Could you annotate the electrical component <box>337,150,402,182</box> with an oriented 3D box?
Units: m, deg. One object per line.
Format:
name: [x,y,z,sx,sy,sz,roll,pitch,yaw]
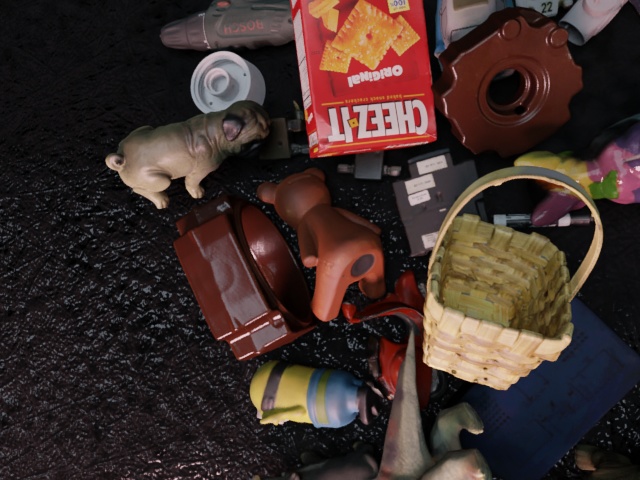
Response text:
electrical component: [0.072,-0.116,0.768,0.094,0.021,0.063,6,88,17]

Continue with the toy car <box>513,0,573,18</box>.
toy car: [0.282,-0.386,0.704,0.074,0.056,0.201,-8,84,16]

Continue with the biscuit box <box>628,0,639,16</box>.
biscuit box: [0.384,-0.373,0.670,0.059,0.063,0.202,-31,79,12]

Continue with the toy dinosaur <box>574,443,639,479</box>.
toy dinosaur: [0.430,0.259,0.551,0.472,0.198,0.105,-22,84,16]

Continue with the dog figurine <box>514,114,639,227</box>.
dog figurine: [0.343,-0.086,0.612,0.219,0.191,0.108,-17,89,-1]

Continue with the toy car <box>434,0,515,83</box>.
toy car: [0.202,-0.289,0.696,0.109,0.103,0.161,-3,87,19]

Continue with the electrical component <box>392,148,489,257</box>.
electrical component: [0.162,-0.052,0.719,0.115,0.058,0.134,-13,83,13]

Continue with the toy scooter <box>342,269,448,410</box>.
toy scooter: [0.094,0.130,0.702,0.135,0.075,0.183,2,82,-17]

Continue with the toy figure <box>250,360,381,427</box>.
toy figure: [-0.010,0.212,0.744,0.180,0.082,0.089,-7,66,23]

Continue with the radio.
radio: [0.272,0.184,0.667,0.131,0.073,0.229,42,100,13]

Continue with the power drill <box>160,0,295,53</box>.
power drill: [-0.132,-0.387,0.806,0.232,0.086,0.207,9,93,14]

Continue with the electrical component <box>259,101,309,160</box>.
electrical component: [-0.063,-0.161,0.801,0.102,0.045,0.078,-7,113,19]

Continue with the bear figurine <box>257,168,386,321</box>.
bear figurine: [-0.001,-0.006,0.747,0.196,0.120,0.131,43,144,39]

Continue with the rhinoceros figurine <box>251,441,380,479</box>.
rhinoceros figurine: [-0.007,0.332,0.720,0.190,0.112,0.073,-15,85,7]

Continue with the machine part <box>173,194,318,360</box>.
machine part: [-0.090,0.046,0.713,0.087,0.201,0.201,-27,80,11]

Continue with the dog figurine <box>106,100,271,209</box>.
dog figurine: [-0.181,-0.137,0.746,0.191,0.172,0.121,-26,89,41]

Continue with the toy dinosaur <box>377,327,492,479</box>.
toy dinosaur: [0.130,0.319,0.595,0.192,0.131,0.405,-34,59,15]

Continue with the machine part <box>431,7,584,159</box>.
machine part: [0.230,-0.188,0.663,0.179,0.056,0.179,-1,122,-2]
